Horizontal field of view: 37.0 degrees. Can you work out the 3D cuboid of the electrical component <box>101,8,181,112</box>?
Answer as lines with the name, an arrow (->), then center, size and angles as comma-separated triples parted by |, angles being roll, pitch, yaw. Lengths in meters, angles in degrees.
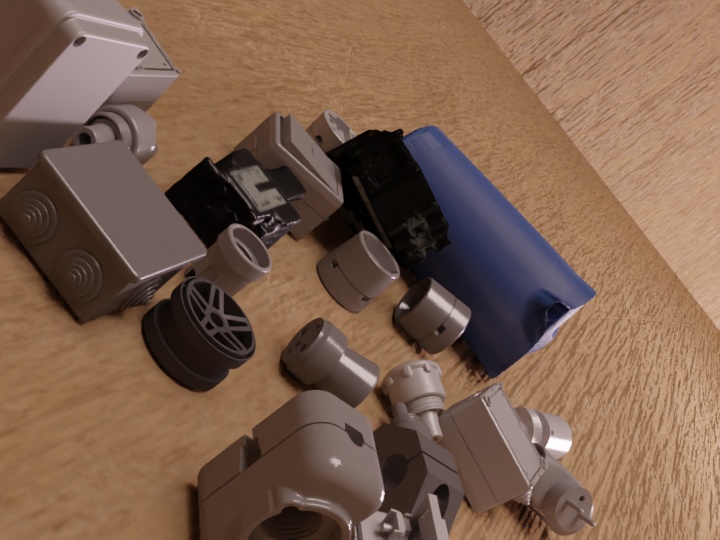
electrical component -> -0.184, -0.139, 0.735 | 0.061, 0.061, 0.096 | 55, 28, 10

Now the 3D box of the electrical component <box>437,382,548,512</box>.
electrical component -> 0.103, 0.148, 0.859 | 0.096, 0.061, 0.062 | 62, 21, 5

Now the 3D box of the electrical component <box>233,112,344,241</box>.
electrical component -> -0.053, -0.077, 0.900 | 0.096, 0.061, 0.061 | 41, 22, -27

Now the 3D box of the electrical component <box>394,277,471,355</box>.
electrical component -> 0.063, 0.040, 0.963 | 0.047, 0.055, 0.055 | 42, 22, -15

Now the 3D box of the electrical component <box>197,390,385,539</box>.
electrical component -> -0.036, 0.115, 0.552 | 0.054, 0.095, 0.059 | 38, 24, -33

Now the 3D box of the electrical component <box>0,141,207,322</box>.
electrical component -> -0.148, -0.023, 0.619 | 0.099, 0.048, 0.100 | 52, 20, 2

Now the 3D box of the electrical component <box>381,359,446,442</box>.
electrical component -> 0.046, 0.103, 0.830 | 0.048, 0.048, 0.062 | 25, 39, -51

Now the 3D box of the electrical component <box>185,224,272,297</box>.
electrical component -> -0.088, -0.002, 0.716 | 0.040, 0.046, 0.040 | 43, 21, -22

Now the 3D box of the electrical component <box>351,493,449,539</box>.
electrical component -> 0.019, 0.191, 0.587 | 0.063, 0.078, 0.121 | 18, 32, -20

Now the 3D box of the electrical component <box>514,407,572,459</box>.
electrical component -> 0.160, 0.151, 0.993 | 0.081, 0.043, 0.043 | 21, 36, -54

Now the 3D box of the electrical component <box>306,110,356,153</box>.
electrical component -> -0.032, -0.118, 1.036 | 0.055, 0.047, 0.055 | 44, 21, -21

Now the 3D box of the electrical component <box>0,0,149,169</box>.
electrical component -> -0.184, -0.113, 0.603 | 0.057, 0.113, 0.078 | 52, 20, 10

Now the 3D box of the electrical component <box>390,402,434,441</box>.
electrical component -> 0.035, 0.122, 0.787 | 0.035, 0.035, 0.061 | 37, 22, -35

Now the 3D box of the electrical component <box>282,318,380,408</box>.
electrical component -> -0.020, 0.066, 0.748 | 0.055, 0.045, 0.045 | 44, 21, -19

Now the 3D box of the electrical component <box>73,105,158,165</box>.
electrical component -> -0.163, -0.086, 0.704 | 0.043, 0.043, 0.062 | 53, 21, 5

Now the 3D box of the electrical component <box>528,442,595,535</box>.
electrical component -> 0.167, 0.190, 0.898 | 0.077, 0.043, 0.079 | 47, -8, -26

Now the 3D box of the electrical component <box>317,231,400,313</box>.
electrical component -> 0.000, 0.000, 0.902 | 0.055, 0.047, 0.055 | 43, 21, -22
